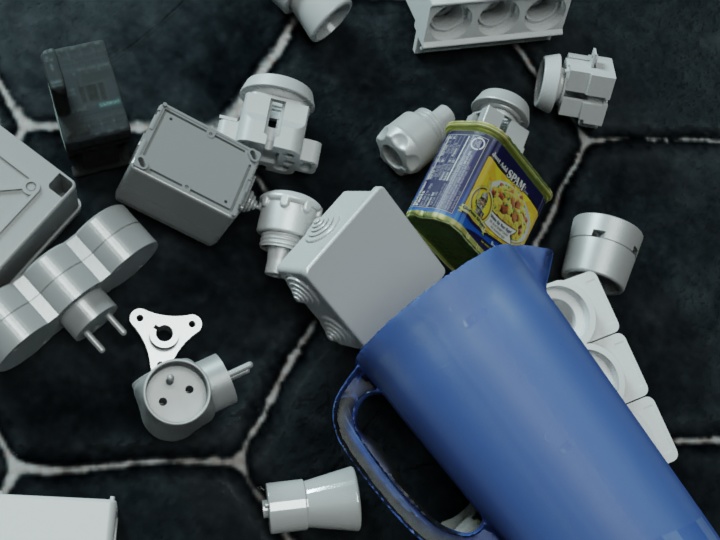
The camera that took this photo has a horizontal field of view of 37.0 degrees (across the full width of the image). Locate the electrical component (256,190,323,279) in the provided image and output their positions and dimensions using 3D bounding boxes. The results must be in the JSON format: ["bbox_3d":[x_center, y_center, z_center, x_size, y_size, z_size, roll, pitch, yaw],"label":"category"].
[{"bbox_3d":[-0.056,-0.025,0.792,0.048,0.048,0.062,13,78,-8],"label":"electrical component"}]

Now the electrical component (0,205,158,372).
[{"bbox_3d":[-0.194,0.024,0.743,0.138,0.052,0.073,-41,85,-20],"label":"electrical component"}]

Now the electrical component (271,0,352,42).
[{"bbox_3d":[-0.041,-0.215,0.852,0.055,0.045,0.045,45,70,4],"label":"electrical component"}]

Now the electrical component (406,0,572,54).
[{"bbox_3d":[0.103,-0.222,0.873,0.121,0.078,0.063,-9,53,-14],"label":"electrical component"}]

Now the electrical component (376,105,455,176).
[{"bbox_3d":[0.047,-0.105,0.838,0.062,0.043,0.043,-39,84,-21],"label":"electrical component"}]

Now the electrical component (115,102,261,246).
[{"bbox_3d":[-0.119,-0.063,0.777,0.096,0.061,0.061,27,57,-14],"label":"electrical component"}]

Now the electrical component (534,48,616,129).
[{"bbox_3d":[0.173,-0.148,0.872,0.055,0.066,0.048,9,37,-1],"label":"electrical component"}]

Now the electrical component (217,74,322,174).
[{"bbox_3d":[-0.066,-0.111,0.808,0.078,0.058,0.057,12,74,-8],"label":"electrical component"}]

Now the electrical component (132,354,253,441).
[{"bbox_3d":[-0.110,0.081,0.730,0.079,0.077,0.044,-24,80,-18],"label":"electrical component"}]

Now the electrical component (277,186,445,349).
[{"bbox_3d":[0.000,0.000,0.776,0.099,0.048,0.099,-49,118,-21],"label":"electrical component"}]

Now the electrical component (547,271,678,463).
[{"bbox_3d":[0.157,0.087,0.792,0.089,0.061,0.150,-19,78,-17],"label":"electrical component"}]

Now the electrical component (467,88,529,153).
[{"bbox_3d":[0.106,-0.109,0.848,0.066,0.048,0.055,30,69,-19],"label":"electrical component"}]

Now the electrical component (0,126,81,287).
[{"bbox_3d":[-0.270,-0.044,0.745,0.109,0.056,0.108,37,70,1],"label":"electrical component"}]

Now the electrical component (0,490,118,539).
[{"bbox_3d":[-0.206,0.176,0.688,0.096,0.061,0.061,5,72,-10],"label":"electrical component"}]

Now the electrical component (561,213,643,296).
[{"bbox_3d":[0.186,-0.011,0.833,0.055,0.055,0.047,21,74,-5],"label":"electrical component"}]

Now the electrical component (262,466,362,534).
[{"bbox_3d":[-0.034,0.161,0.741,0.065,0.044,0.044,-5,74,-8],"label":"electrical component"}]
